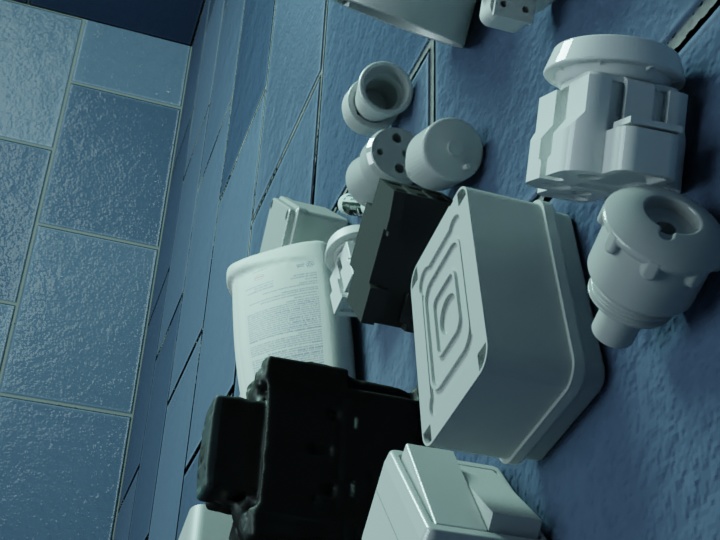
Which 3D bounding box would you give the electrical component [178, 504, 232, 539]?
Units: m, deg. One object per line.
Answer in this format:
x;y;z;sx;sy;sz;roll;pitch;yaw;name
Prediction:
-0.080;0.225;0.788;0.057;0.113;0.078;-92;20;-49;electrical component

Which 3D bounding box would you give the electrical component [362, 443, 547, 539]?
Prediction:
0.043;0.124;0.512;0.096;0.062;0.061;-124;48;-70;electrical component

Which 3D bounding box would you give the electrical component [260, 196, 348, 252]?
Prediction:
-0.058;-0.007;0.994;0.109;0.056;0.108;-145;67;-74;electrical component

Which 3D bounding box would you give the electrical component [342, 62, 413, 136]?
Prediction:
0.013;-0.135;0.856;0.055;0.045;0.045;143;136;-69;electrical component

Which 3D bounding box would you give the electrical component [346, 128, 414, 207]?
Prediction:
0.019;-0.074;0.788;0.055;0.045;0.045;135;144;-64;electrical component

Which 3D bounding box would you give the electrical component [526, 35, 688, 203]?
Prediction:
0.103;-0.062;0.445;0.078;0.058;0.057;168;111;-74;electrical component

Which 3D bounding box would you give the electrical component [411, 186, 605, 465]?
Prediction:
0.066;0.026;0.509;0.078;0.057;0.113;117;159;-44;electrical component

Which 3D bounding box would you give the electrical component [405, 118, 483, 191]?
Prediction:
0.048;-0.070;0.684;0.078;0.040;0.040;157;123;-72;electrical component

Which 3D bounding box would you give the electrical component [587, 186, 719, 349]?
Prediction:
0.107;0.003;0.408;0.048;0.048;0.062;-95;16;-48;electrical component

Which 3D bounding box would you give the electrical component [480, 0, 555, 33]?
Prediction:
0.091;-0.174;0.576;0.057;0.058;0.078;159;121;-76;electrical component

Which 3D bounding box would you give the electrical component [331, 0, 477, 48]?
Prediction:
0.031;-0.198;0.728;0.108;0.108;0.060;-130;59;-71;electrical component

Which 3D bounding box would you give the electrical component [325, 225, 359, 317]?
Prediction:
0.000;0.000;0.799;0.055;0.048;0.066;-104;28;-43;electrical component
